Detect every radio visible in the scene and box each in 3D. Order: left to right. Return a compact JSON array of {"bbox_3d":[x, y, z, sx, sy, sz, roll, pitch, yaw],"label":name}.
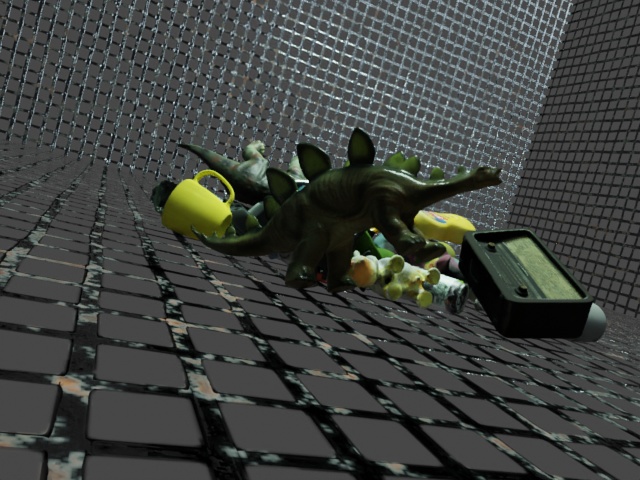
[{"bbox_3d":[0.318,0.062,0.867,0.131,0.073,0.230,-1,27,-5],"label":"radio"}]

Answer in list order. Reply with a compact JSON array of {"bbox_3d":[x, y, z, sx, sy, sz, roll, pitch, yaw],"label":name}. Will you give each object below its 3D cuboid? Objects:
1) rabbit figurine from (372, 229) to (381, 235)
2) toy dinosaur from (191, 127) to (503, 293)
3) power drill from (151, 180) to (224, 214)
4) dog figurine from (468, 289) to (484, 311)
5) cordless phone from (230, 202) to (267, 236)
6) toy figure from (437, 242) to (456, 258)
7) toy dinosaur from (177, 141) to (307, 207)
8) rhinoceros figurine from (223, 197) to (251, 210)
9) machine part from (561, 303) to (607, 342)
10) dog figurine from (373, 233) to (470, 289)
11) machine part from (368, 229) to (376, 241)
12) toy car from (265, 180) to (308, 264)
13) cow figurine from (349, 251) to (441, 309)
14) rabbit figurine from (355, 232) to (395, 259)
[{"bbox_3d":[0.172,-0.009,1.304,0.162,0.173,0.122,21,8,5],"label":"rabbit figurine"},{"bbox_3d":[0.004,-0.030,0.726,0.472,0.198,0.105,-18,-24,24],"label":"toy dinosaur"},{"bbox_3d":[-0.286,-0.087,1.245,0.232,0.086,0.207,14,8,1],"label":"power drill"},{"bbox_3d":[0.331,0.055,1.105,0.121,0.172,0.191,26,7,-21],"label":"dog figurine"},{"bbox_3d":[-0.187,-0.031,0.984,0.184,0.088,0.147,4,7,-12],"label":"cordless phone"},{"bbox_3d":[0.282,0.056,1.257,0.089,0.082,0.180,-15,-28,21],"label":"toy figure"},{"bbox_3d":[-0.111,-0.117,1.123,0.405,0.131,0.192,8,24,-8],"label":"toy dinosaur"},{"bbox_3d":[-0.159,-0.037,1.153,0.112,0.073,0.190,21,1,-27],"label":"rhinoceros figurine"},{"bbox_3d":[0.433,0.138,0.956,0.243,0.079,0.079,13,4,-37],"label":"machine part"},{"bbox_3d":[0.199,0.051,1.068,0.192,0.108,0.219,16,6,-2],"label":"dog figurine"},{"bbox_3d":[0.088,0.008,1.092,0.039,0.139,0.084,-34,-41,29],"label":"machine part"},{"bbox_3d":[-0.031,-0.012,0.877,0.109,0.161,0.103,9,35,-29],"label":"toy car"},{"bbox_3d":[0.097,0.054,0.841,0.167,0.068,0.098,17,-3,-30],"label":"cow figurine"},{"bbox_3d":[0.077,0.018,0.968,0.170,0.121,0.159,33,3,20],"label":"rabbit figurine"}]
